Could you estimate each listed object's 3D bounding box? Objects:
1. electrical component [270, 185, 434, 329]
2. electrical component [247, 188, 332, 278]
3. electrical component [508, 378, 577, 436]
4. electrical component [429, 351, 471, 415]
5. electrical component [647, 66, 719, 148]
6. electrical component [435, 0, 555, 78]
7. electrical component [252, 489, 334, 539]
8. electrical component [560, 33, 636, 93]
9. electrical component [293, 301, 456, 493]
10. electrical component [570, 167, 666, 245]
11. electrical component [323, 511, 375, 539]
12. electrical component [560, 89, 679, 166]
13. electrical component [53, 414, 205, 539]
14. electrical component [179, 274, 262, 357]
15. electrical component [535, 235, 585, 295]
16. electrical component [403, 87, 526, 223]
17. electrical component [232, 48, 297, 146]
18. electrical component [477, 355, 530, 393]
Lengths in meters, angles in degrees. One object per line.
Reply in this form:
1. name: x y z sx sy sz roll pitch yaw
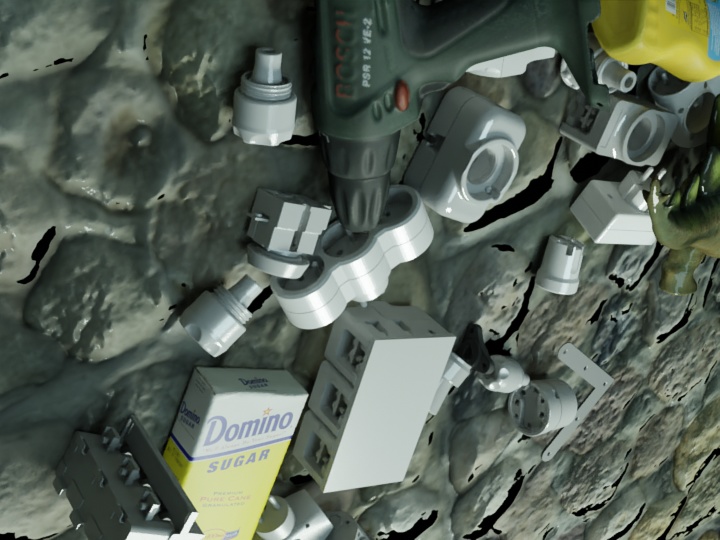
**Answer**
1. electrical component: 0.000 0.000 0.853 0.138 0.052 0.073 -37 135 -12
2. electrical component: -0.056 -0.027 0.798 0.066 0.048 0.055 7 106 -40
3. electrical component: 0.186 0.137 1.086 0.047 0.055 0.055 -4 120 -40
4. electrical component: 0.068 0.097 0.975 0.055 0.045 0.045 -51 135 1
5. electrical component: 0.308 -0.165 0.986 0.079 0.044 0.077 -46 135 -4
6. electrical component: 0.102 -0.181 0.813 0.089 0.050 0.055 -15 126 -30
7. electrical component: -0.073 0.226 0.953 0.077 0.043 0.079 -37 134 -11
8. electrical component: 0.201 -0.166 0.890 0.048 0.062 0.048 -19 128 -27
9. electrical component: 0.008 0.107 0.924 0.089 0.062 0.150 0 118 -38
10. electrical component: 0.253 -0.066 0.993 0.083 0.047 0.075 1 136 -38
11. electrical component: -0.025 0.264 0.991 0.080 0.080 0.051 -39 129 -10
12. electrical component: 0.231 -0.126 0.945 0.089 0.056 0.050 5 115 -39
13. electrical component: -0.172 0.170 0.784 0.063 0.121 0.078 20 105 -41
14. electrical component: -0.101 0.030 0.802 0.062 0.043 0.043 -45 135 -6
15. electrical component: 0.188 -0.005 1.004 0.040 0.040 0.046 -3 113 -36
16. electrical component: 0.086 -0.089 0.855 0.054 0.059 0.095 15 108 -42
17. electrical component: -0.064 -0.119 0.731 0.043 0.043 0.062 -12 123 -32
18. electrical component: 0.143 0.102 1.044 0.061 0.035 0.035 17 107 -45
